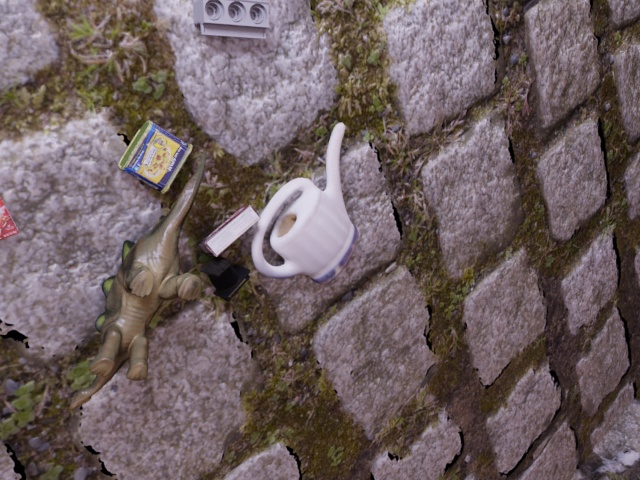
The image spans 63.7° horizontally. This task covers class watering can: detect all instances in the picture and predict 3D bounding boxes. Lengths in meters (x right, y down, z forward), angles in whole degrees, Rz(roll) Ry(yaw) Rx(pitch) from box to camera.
[{"bbox_3d":[0.003,-0.054,1.077,0.221,0.350,0.105,43,-13,-34],"label":"watering can"}]
